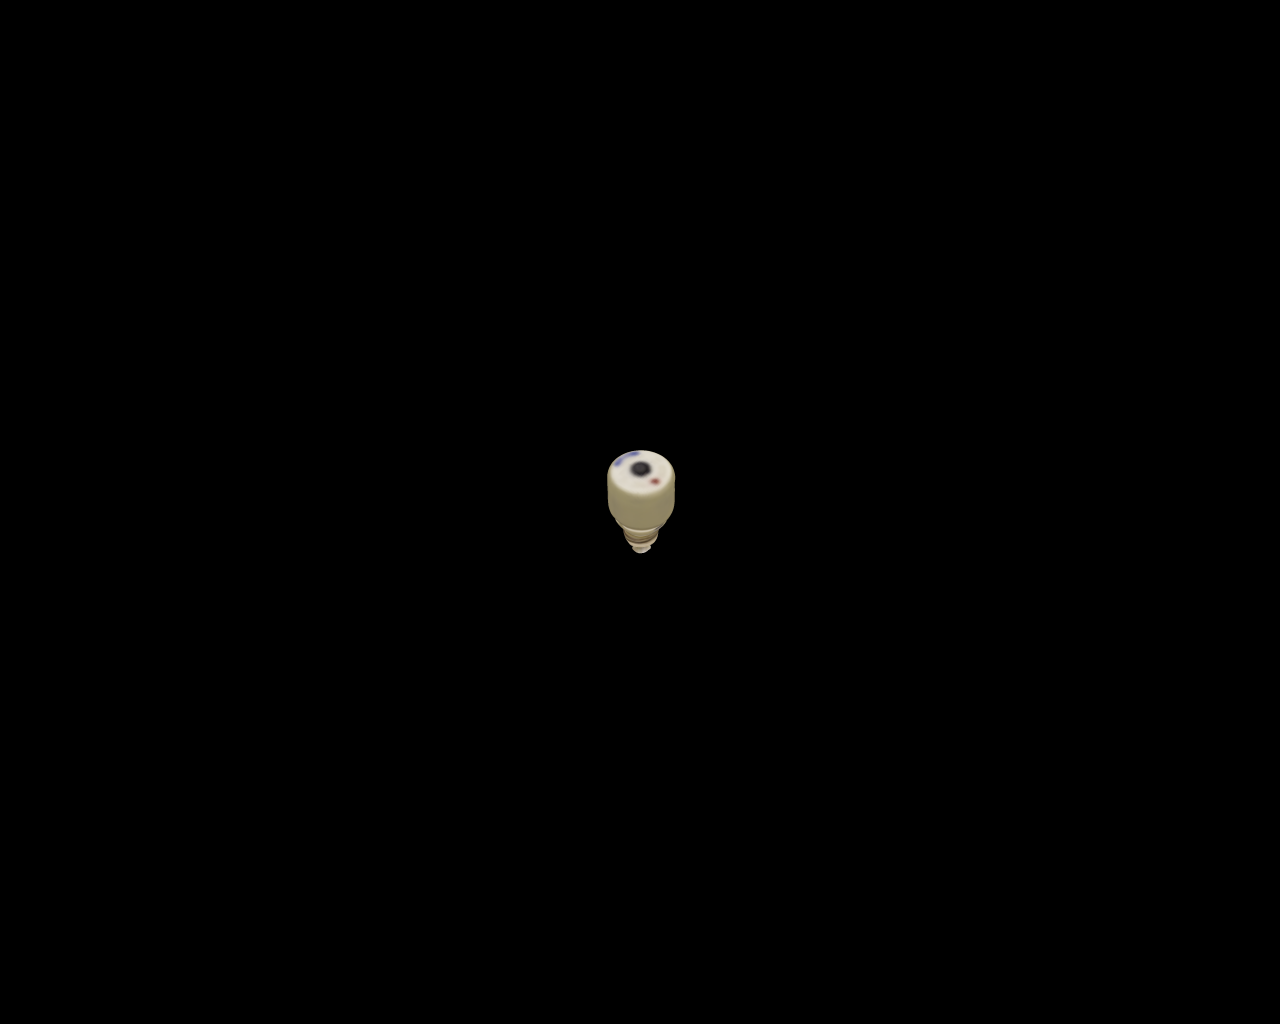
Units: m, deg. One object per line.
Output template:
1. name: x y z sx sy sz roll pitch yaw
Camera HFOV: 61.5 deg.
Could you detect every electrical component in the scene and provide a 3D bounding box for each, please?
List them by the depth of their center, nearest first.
1. electrical component: 0.001 -0.003 0.650 0.040 0.040 0.078 0 -41 0
